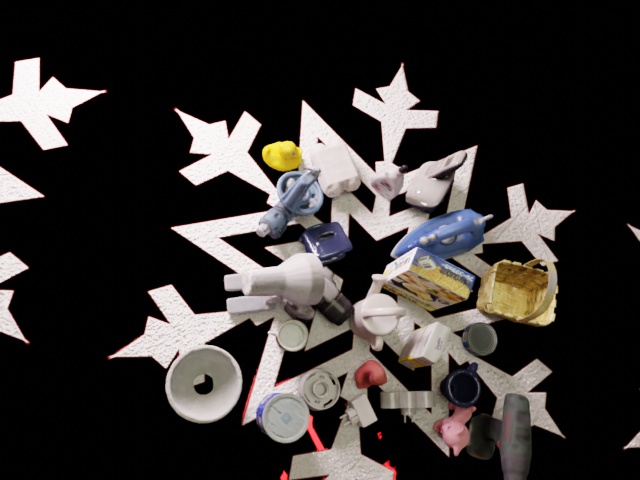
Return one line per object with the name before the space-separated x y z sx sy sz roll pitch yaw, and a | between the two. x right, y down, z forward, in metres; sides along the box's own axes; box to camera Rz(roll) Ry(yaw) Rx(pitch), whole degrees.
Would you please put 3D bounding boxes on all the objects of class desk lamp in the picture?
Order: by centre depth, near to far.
desk lamp | -0.107 0.106 1.308 0.203 0.213 0.118 -6 78 -14

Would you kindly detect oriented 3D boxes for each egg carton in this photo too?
egg carton | 0.037 -0.187 1.491 0.107 0.069 0.150 -20 81 -17

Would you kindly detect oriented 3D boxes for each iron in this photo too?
iron | 0.317 -0.011 1.475 0.259 0.141 0.118 -19 81 -17

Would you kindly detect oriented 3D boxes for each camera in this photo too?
camera | 0.008 0.152 1.383 0.137 0.100 0.143 44 71 0

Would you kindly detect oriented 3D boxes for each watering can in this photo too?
watering can | 0.136 0.171 1.359 0.101 0.194 0.173 -19 81 -17

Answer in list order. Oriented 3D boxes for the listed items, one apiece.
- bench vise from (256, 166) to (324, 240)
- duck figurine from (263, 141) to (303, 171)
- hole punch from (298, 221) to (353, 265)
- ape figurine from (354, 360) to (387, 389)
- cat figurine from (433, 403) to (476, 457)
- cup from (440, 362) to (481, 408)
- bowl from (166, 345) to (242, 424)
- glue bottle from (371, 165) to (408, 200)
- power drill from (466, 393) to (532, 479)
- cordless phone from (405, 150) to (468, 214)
bench vise | -0.059 -0.086 1.364 0.121 0.219 0.207 27 72 -5
duck figurine | -0.092 -0.224 1.461 0.105 0.086 0.077 8 74 -11
hole punch | 0.013 0.005 1.426 0.109 0.091 0.101 -18 81 -17
ape figurine | 0.128 0.326 1.372 0.078 0.092 0.076 25 72 -6
cat figurine | 0.332 0.450 1.375 0.067 0.117 0.128 41 71 0
cup | 0.342 0.354 1.414 0.092 0.095 0.118 35 71 -2
bowl | -0.261 0.324 1.290 0.168 0.074 0.167 3 75 -12
glue bottle | 0.188 -0.158 1.465 0.078 0.173 0.037 36 71 -2
power drill | 0.426 0.477 1.342 0.076 0.208 0.230 16 73 -8
cordless phone | 0.307 -0.156 1.486 0.094 0.185 0.148 28 72 -5
